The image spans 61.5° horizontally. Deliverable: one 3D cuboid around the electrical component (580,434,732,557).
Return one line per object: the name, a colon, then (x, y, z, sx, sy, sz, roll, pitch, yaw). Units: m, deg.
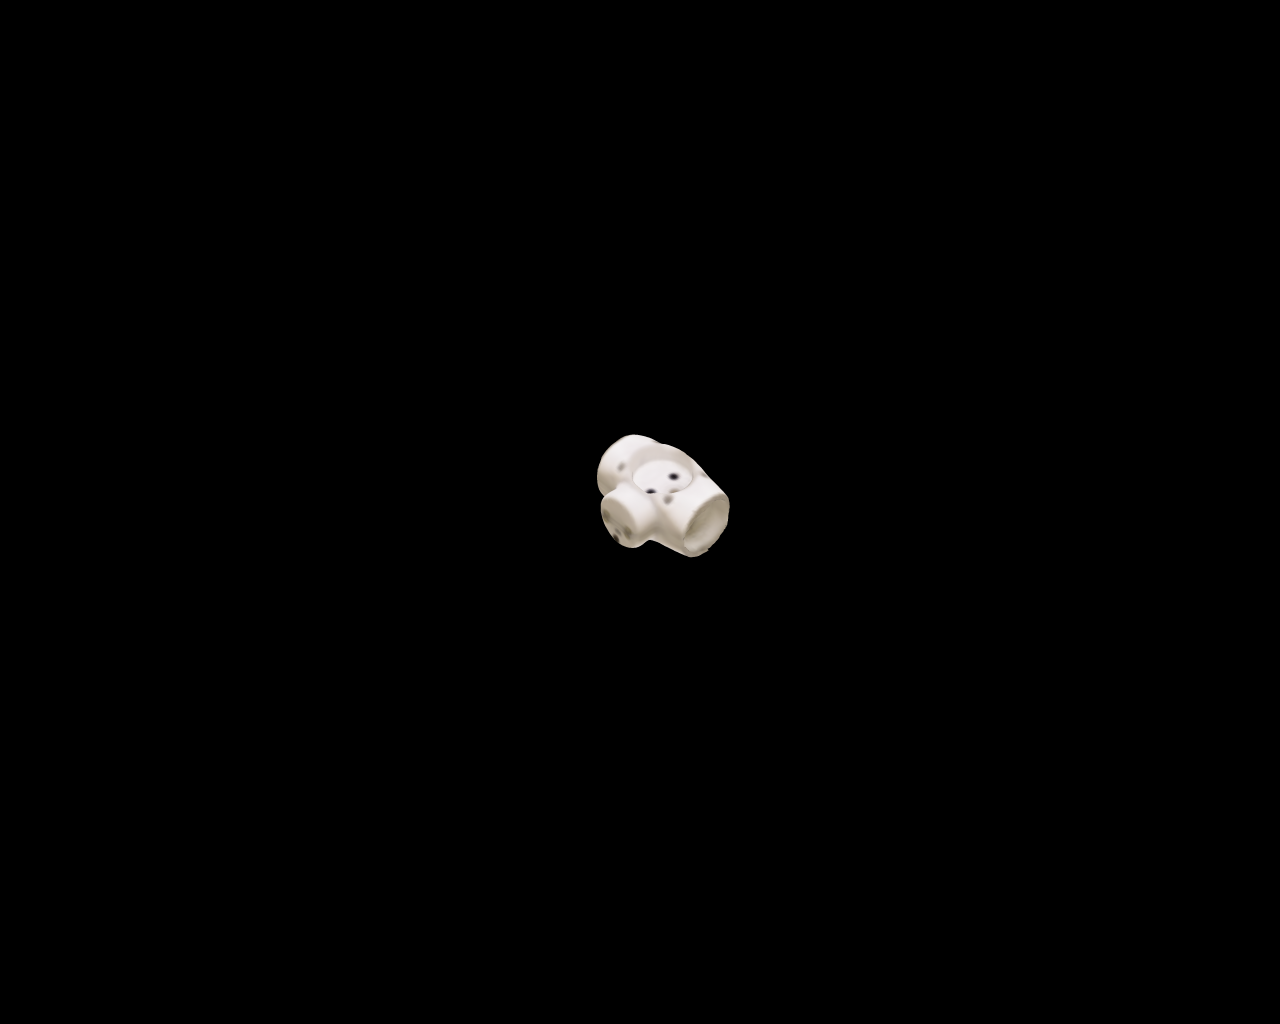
electrical component: (0.001, -0.003, 0.650, 0.079, 0.044, 0.077, -33, 54, -29)
